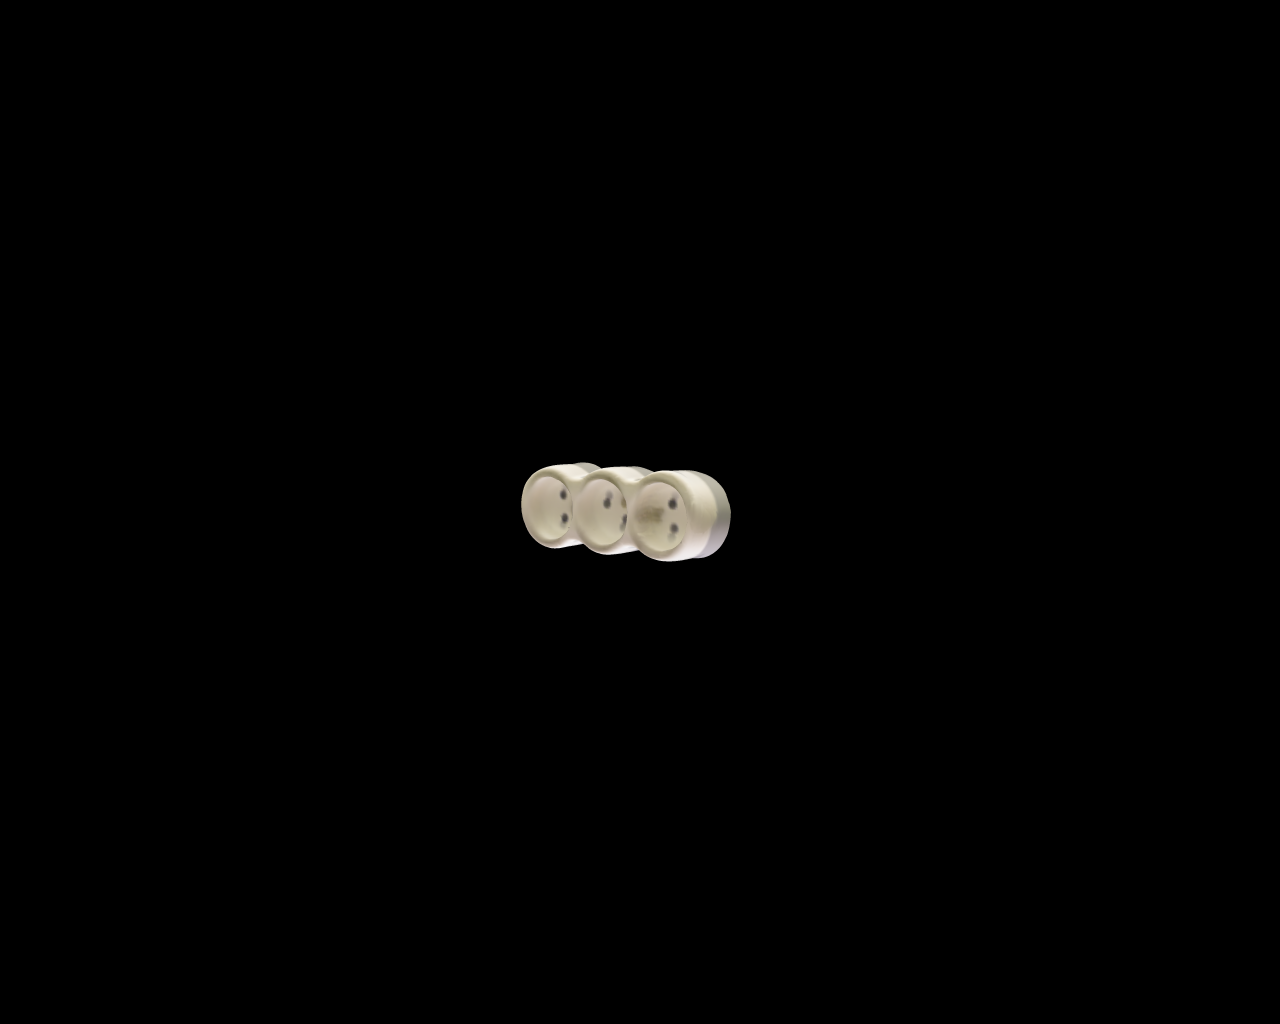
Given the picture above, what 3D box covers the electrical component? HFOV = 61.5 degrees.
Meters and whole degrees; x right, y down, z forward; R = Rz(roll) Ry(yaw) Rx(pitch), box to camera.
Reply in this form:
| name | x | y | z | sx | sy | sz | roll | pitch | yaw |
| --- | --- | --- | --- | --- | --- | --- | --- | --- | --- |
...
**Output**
| name | x | y | z | sx | sy | sz | roll | pitch | yaw |
| --- | --- | --- | --- | --- | --- | --- | --- | --- | --- |
| electrical component | 0.001 | -0.003 | 0.650 | 0.138 | 0.052 | 0.074 | 5 | 8 | 40 |
